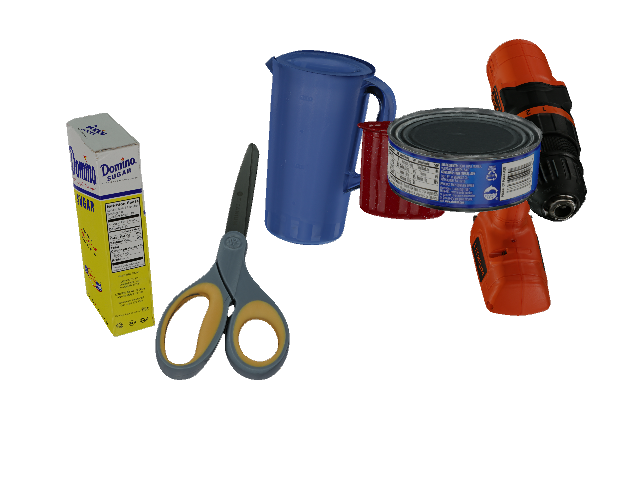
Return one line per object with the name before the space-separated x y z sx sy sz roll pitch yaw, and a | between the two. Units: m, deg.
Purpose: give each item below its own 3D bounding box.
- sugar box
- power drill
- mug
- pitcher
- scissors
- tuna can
sugar box | -0.185 -0.014 0.940 0.048 0.176 0.093 -16 28 -23
power drill | 0.156 -0.032 0.810 0.057 0.188 0.184 0 43 -1
mug | 0.090 -0.064 0.989 0.117 0.081 0.093 7 12 19
pitcher | 0.001 -0.119 1.395 0.144 0.243 0.149 -1 23 -18
scissors | -0.045 0.017 0.738 0.096 0.201 0.016 21 -35 9
tuna can | 0.080 -0.046 0.600 0.086 0.034 0.086 -1 24 0
